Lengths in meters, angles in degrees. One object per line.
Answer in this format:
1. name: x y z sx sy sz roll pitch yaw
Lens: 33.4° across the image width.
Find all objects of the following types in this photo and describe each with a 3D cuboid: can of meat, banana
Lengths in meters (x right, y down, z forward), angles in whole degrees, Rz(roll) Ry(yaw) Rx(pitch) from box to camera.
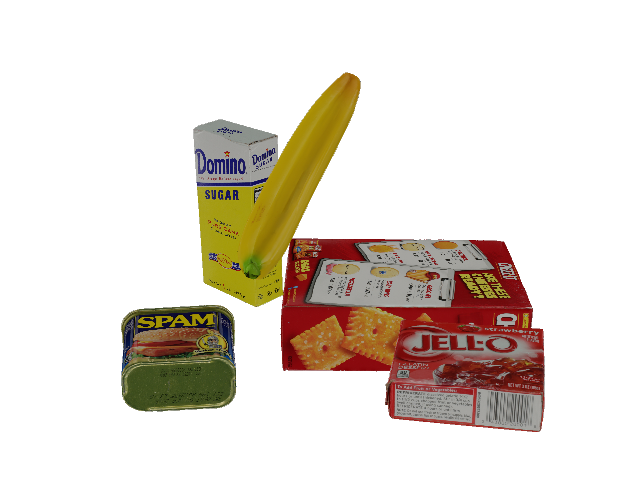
1. can of meat: -0.123 0.103 0.931 0.102 0.057 0.084 -3 28 -6
2. banana: -0.019 -0.042 0.829 0.037 0.197 0.070 33 -27 -18

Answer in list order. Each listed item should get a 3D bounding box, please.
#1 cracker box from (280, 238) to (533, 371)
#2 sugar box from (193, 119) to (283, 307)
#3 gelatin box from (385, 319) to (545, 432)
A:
1. cracker box: 0.073 0.058 0.983 0.213 0.072 0.164 1 21 1
2. sugar box: -0.085 -0.029 1.097 0.048 0.176 0.093 -24 30 -38
3. gelatin box: 0.087 0.077 0.631 0.089 0.030 0.073 4 25 10
